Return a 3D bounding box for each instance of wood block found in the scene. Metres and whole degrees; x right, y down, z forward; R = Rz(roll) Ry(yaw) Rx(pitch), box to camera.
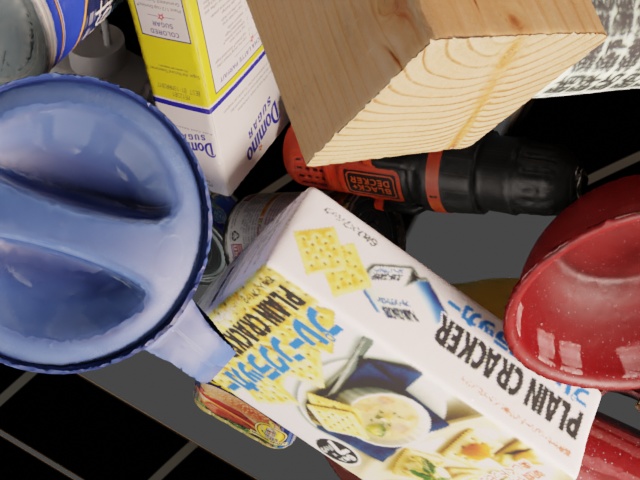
[{"bbox_3d":[0.016,-0.145,0.422,0.091,0.090,0.206,-40,66,51],"label":"wood block"}]

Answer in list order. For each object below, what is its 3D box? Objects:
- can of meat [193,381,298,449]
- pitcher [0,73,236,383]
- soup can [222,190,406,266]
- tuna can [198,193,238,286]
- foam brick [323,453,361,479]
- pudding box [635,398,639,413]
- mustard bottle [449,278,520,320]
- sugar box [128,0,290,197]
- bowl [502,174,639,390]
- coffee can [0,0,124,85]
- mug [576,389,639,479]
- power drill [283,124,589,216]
[{"bbox_3d":[-0.052,0.116,0.862,0.102,0.057,0.084,29,145,8],"label":"can of meat"},{"bbox_3d":[-0.128,-0.008,0.582,0.145,0.149,0.243,-3,-175,-10],"label":"pitcher"},{"bbox_3d":[-0.005,0.001,0.695,0.102,0.068,0.068,-1,130,37],"label":"soup can"},{"bbox_3d":[-0.091,-0.007,0.777,0.086,0.033,0.086,20,140,17],"label":"tuna can"},{"bbox_3d":[0.049,0.161,0.840,0.078,0.051,0.053,-4,129,38],"label":"foam brick"},{"bbox_3d":[0.264,0.113,0.645,0.114,0.039,0.090,-22,115,47],"label":"pudding box"},{"bbox_3d":[0.070,0.067,0.719,0.192,0.058,0.096,0,136,36],"label":"mustard bottle"},{"bbox_3d":[-0.058,-0.120,0.584,0.048,0.093,0.176,18,139,21],"label":"sugar box"},{"bbox_3d":[0.172,0.015,0.563,0.162,0.055,0.162,-2,140,-2],"label":"bowl"},{"bbox_3d":[-0.145,-0.159,0.566,0.103,0.140,0.103,20,140,17],"label":"coffee can"},{"bbox_3d":[0.187,0.147,0.709,0.081,0.093,0.117,24,105,5],"label":"mug"},{"bbox_3d":[0.045,-0.092,0.568,0.185,0.057,0.187,8,135,29],"label":"power drill"}]
